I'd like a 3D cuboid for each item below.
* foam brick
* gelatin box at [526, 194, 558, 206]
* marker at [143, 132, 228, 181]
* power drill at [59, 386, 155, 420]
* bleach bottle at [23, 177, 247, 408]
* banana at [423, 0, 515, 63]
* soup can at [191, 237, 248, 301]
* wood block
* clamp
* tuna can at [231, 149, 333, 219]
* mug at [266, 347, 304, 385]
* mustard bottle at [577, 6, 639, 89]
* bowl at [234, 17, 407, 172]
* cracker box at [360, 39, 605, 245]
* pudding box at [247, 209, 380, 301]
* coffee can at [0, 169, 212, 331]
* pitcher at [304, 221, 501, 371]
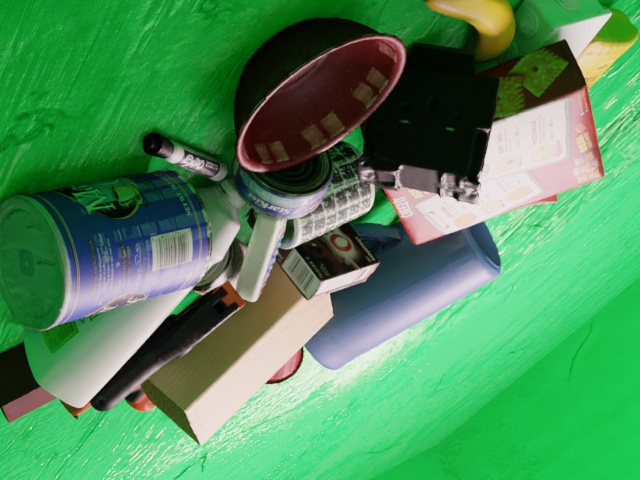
[{"bbox_3d":[-0.285,0.134,1.049,0.078,0.051,0.053,-26,159,-19],"label":"foam brick"},{"bbox_3d":[0.229,-0.076,1.227,0.089,0.030,0.073,-6,116,-2],"label":"gelatin box"},{"bbox_3d":[-0.111,-0.069,0.886,0.020,0.020,0.121,-38,161,13],"label":"marker"},{"bbox_3d":[-0.192,0.131,1.190,0.185,0.057,0.187,-46,158,18],"label":"power drill"},{"bbox_3d":[-0.159,0.033,0.968,0.251,0.103,0.068,-45,125,6],"label":"bleach bottle"},{"bbox_3d":[0.141,-0.196,0.962,0.069,0.037,0.197,-37,161,6],"label":"banana"},{"bbox_3d":[-0.104,0.024,1.054,0.068,0.068,0.102,-35,161,4],"label":"soup can"},{"bbox_3d":[-0.091,0.105,1.138,0.206,0.091,0.090,-44,151,-21],"label":"wood block"},{"bbox_3d":[-0.143,0.098,0.995,0.172,0.039,0.120,-37,-166,34],"label":"clamp"},{"bbox_3d":[-0.032,-0.062,0.929,0.086,0.086,0.034,-22,156,-33],"label":"tuna can"},{"bbox_3d":[-0.057,0.114,1.347,0.117,0.093,0.081,-59,170,-30],"label":"mug"},{"bbox_3d":[0.264,-0.174,1.192,0.096,0.058,0.192,-20,158,-42],"label":"mustard bottle"},{"bbox_3d":[-0.011,-0.126,0.853,0.162,0.055,0.162,-30,161,-12],"label":"bowl"},{"bbox_3d":[0.166,-0.094,1.073,0.214,0.072,0.164,-20,146,10],"label":"cracker box"},{"bbox_3d":[-0.007,0.001,1.089,0.089,0.113,0.039,-17,153,-43],"label":"pudding box"},{"bbox_3d":[-0.171,0.005,0.838,0.140,0.103,0.103,-16,154,-44],"label":"coffee can"},{"bbox_3d":[0.080,0.041,1.257,0.243,0.145,0.149,-29,173,20],"label":"pitcher"}]
